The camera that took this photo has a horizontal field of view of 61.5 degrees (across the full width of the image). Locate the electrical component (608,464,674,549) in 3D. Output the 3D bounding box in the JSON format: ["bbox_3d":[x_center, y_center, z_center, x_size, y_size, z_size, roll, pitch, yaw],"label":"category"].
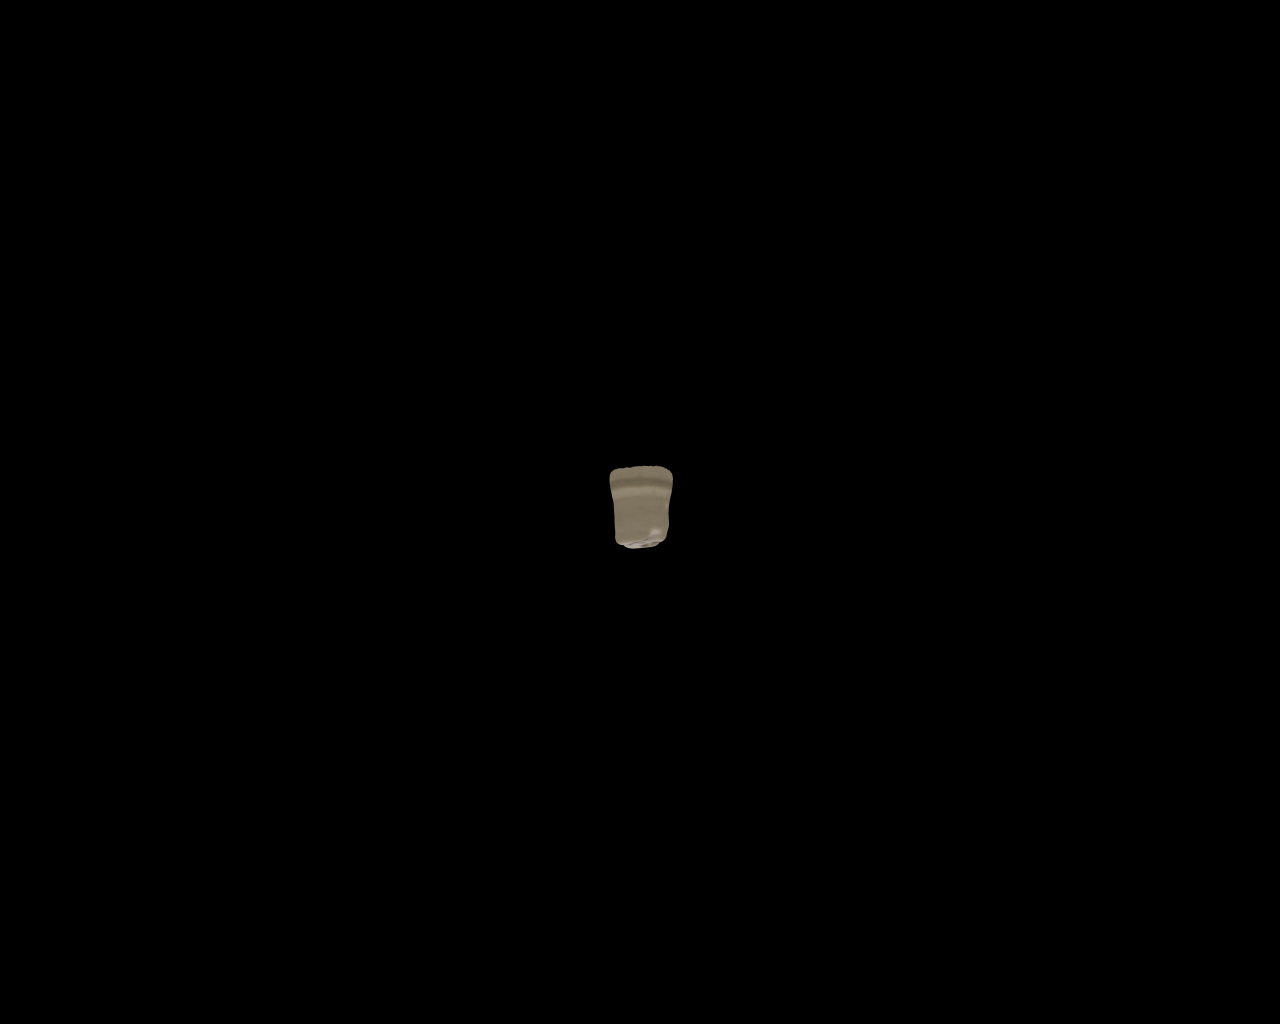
[{"bbox_3d":[0.001,-0.003,0.650,0.040,0.046,0.040,0,-9,0],"label":"electrical component"}]
